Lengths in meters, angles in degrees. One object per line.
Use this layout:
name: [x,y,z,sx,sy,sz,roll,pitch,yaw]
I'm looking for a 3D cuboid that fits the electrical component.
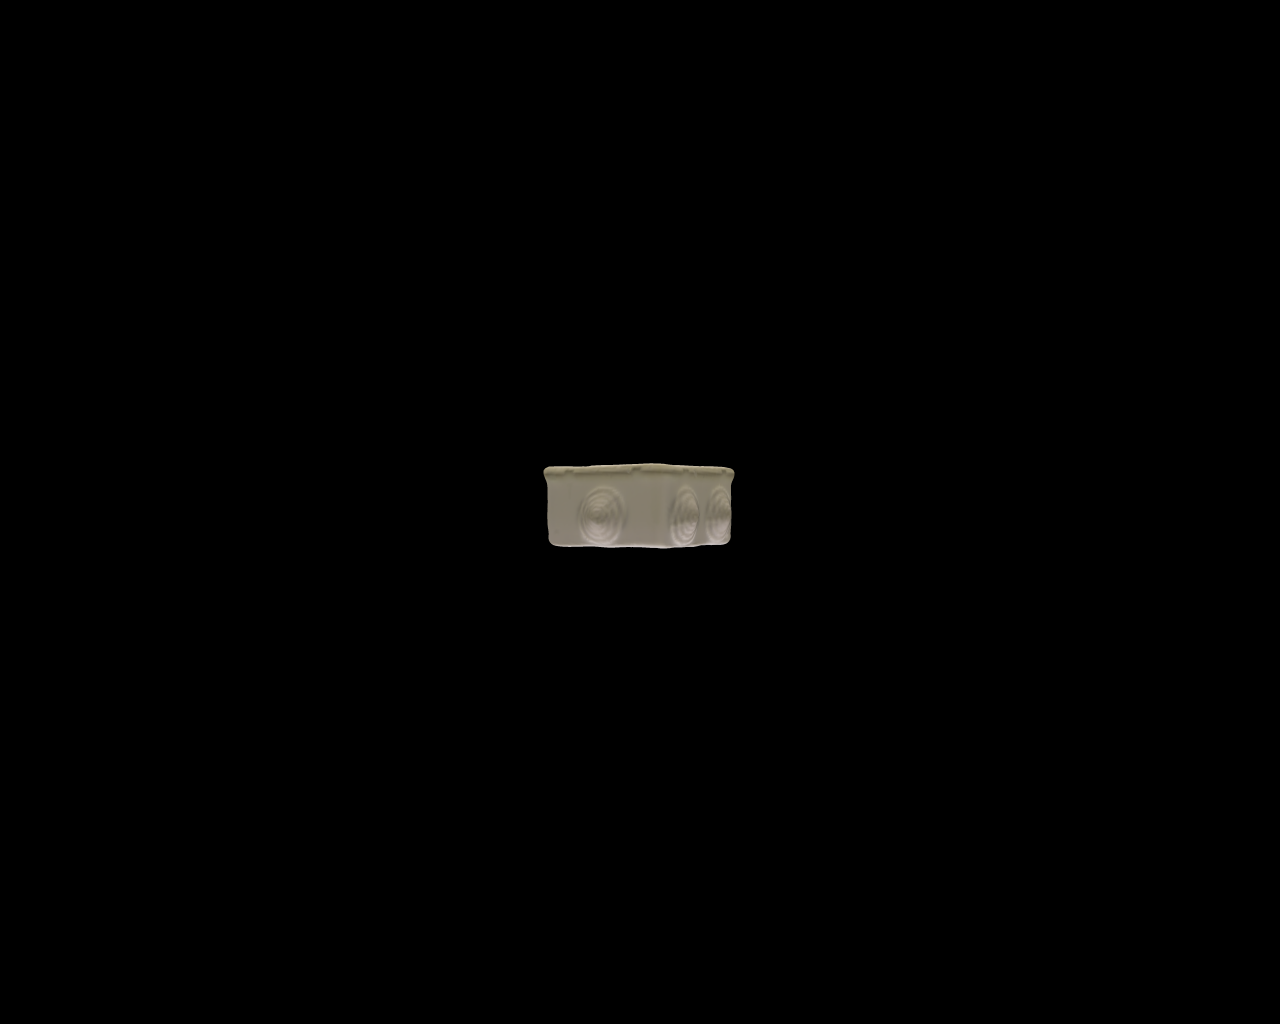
electrical component: [0.001,-0.003,0.650,0.100,0.048,0.100,0,0,32]
